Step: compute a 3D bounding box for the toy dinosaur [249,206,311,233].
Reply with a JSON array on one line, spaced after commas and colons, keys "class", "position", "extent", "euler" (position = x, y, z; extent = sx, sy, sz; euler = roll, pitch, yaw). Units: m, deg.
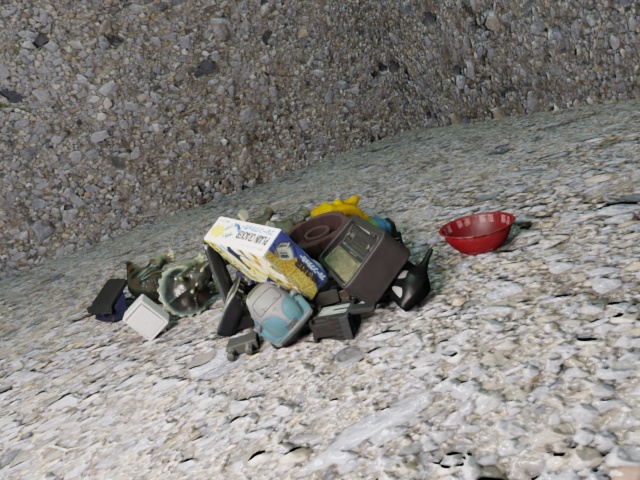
[{"class": "toy dinosaur", "position": [-0.108, -0.014, 1.610], "extent": [0.472, 0.104, 0.198], "euler": [2, 30, 38]}]

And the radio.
[{"class": "radio", "position": [0.082, 0.032, 1.069], "extent": [0.131, 0.073, 0.230], "euler": [-53, 19, 2]}]

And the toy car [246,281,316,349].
[{"class": "toy car", "position": [-0.086, 0.124, 1.005], "extent": [0.109, 0.102, 0.162], "euler": [-44, 19, -9]}]

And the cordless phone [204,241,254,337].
[{"class": "cordless phone", "position": [-0.200, 0.094, 1.121], "extent": [0.089, 0.184, 0.147], "euler": [-21, 14, 4]}]

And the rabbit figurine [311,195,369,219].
[{"class": "rabbit figurine", "position": [0.045, -0.068, 1.467], "extent": [0.162, 0.121, 0.173], "euler": [-26, 20, -24]}]

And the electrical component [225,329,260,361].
[{"class": "electrical component", "position": [-0.146, 0.196, 1.011], "extent": [0.063, 0.021, 0.094], "euler": [-17, 15, 1]}]

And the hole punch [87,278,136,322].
[{"class": "hole punch", "position": [-0.548, 0.174, 1.448], "extent": [0.142, 0.092, 0.116], "euler": [0, 50, 41]}]

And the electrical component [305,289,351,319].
[{"class": "electrical component", "position": [0.013, 0.126, 1.062], "extent": [0.102, 0.045, 0.078], "euler": [-14, -14, -1]}]

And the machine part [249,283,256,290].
[{"class": "machine part", "position": [-0.118, 0.124, 1.221], "extent": [0.139, 0.039, 0.084], "euler": [-3, 28, 37]}]

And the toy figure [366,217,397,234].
[{"class": "toy figure", "position": [0.107, -0.011, 1.370], "extent": [0.180, 0.089, 0.082], "euler": [-24, 10, -16]}]

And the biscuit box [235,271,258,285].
[{"class": "biscuit box", "position": [-0.154, 0.071, 1.411], "extent": [0.063, 0.059, 0.203], "euler": [-12, 15, 16]}]

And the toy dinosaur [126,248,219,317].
[{"class": "toy dinosaur", "position": [-0.404, 0.108, 1.359], "extent": [0.405, 0.131, 0.192], "euler": [-2, 15, 28]}]

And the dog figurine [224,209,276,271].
[{"class": "dog figurine", "position": [-0.204, 0.040, 1.329], "extent": [0.190, 0.121, 0.172], "euler": [-43, 20, 44]}]

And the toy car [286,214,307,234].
[{"class": "toy car", "position": [-0.087, 0.017, 1.397], "extent": [0.053, 0.089, 0.202], "euler": [14, 46, 28]}]

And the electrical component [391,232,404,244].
[{"class": "electrical component", "position": [0.139, 0.028, 1.255], "extent": [0.115, 0.058, 0.134], "euler": [-11, 16, 12]}]

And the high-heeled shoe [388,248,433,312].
[{"class": "high-heeled shoe", "position": [0.140, 0.088, 1.068], "extent": [0.145, 0.086, 0.249], "euler": [-59, 15, -24]}]

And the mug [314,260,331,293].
[{"class": "mug", "position": [-0.034, 0.103, 1.138], "extent": [0.107, 0.080, 0.110], "euler": [-34, 22, -24]}]

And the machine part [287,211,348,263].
[{"class": "machine part", "position": [-0.003, -0.004, 1.252], "extent": [0.179, 0.056, 0.179], "euler": [-18, 22, 7]}]

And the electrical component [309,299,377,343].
[{"class": "electrical component", "position": [0.047, 0.140, 0.954], "extent": [0.119, 0.047, 0.075], "euler": [-12, 15, 17]}]
